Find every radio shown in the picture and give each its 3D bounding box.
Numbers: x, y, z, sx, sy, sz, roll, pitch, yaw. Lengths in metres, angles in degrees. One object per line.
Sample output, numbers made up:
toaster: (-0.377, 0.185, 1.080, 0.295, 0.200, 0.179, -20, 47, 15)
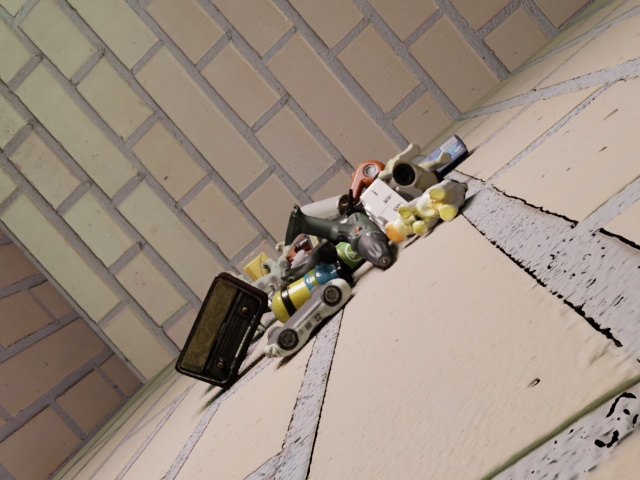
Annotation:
radio: (-0.208, 0.197, 1.170, 0.073, 0.131, 0.229, -124, 58, -86)

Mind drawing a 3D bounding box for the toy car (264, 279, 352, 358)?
toy car: (-0.024, 0.146, 0.996, 0.202, 0.056, 0.073, -44, 10, -20)

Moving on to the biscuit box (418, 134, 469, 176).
biscuit box: (0.313, -0.200, 1.480, 0.203, 0.059, 0.062, -39, -15, 11)

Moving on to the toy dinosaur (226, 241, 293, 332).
toy dinosaur: (-0.134, 0.136, 1.515, 0.405, 0.192, 0.131, -31, -16, -14)

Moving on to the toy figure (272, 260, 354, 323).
toy figure: (-0.018, 0.107, 1.110, 0.180, 0.089, 0.082, -41, 3, 14)

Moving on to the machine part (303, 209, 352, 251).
machine part: (0.025, -0.019, 1.258, 0.139, 0.084, 0.039, -36, -29, 26)

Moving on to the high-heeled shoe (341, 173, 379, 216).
high-heeled shoe: (0.147, -0.083, 1.332, 0.249, 0.145, 0.086, -19, 29, -30)

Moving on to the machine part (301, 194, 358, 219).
machine part: (0.020, -0.071, 1.437, 0.243, 0.079, 0.079, -13, 24, 49)

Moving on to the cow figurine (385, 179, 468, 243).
cow figurine: (0.197, -0.056, 1.006, 0.167, 0.068, 0.098, -33, 3, 45)

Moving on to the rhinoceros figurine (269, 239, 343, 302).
rhinoceros figurine: (-0.030, 0.082, 1.181, 0.190, 0.073, 0.112, -44, -41, 10)

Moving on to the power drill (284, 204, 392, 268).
power drill: (0.035, -0.012, 1.083, 0.232, 0.207, 0.085, -89, 4, -72)

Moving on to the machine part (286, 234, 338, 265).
machine part: (0.023, 0.017, 1.463, 0.201, 0.087, 0.201, -22, 21, 33)

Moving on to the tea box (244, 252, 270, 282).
tea box: (-0.152, 0.126, 1.653, 0.068, 0.169, 0.098, -41, 2, -17)

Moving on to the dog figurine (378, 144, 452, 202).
dog figurine: (0.191, -0.124, 1.200, 0.190, 0.172, 0.121, 148, 133, -74)

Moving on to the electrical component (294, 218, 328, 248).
electrical component: (-0.003, -0.004, 1.337, 0.119, 0.047, 0.075, -38, 18, -16)

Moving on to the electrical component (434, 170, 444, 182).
electrical component: (0.255, -0.131, 1.390, 0.134, 0.058, 0.115, -45, 7, -40)

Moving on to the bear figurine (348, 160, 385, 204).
bear figurine: (0.154, -0.144, 1.495, 0.195, 0.120, 0.132, 41, -125, -70)
